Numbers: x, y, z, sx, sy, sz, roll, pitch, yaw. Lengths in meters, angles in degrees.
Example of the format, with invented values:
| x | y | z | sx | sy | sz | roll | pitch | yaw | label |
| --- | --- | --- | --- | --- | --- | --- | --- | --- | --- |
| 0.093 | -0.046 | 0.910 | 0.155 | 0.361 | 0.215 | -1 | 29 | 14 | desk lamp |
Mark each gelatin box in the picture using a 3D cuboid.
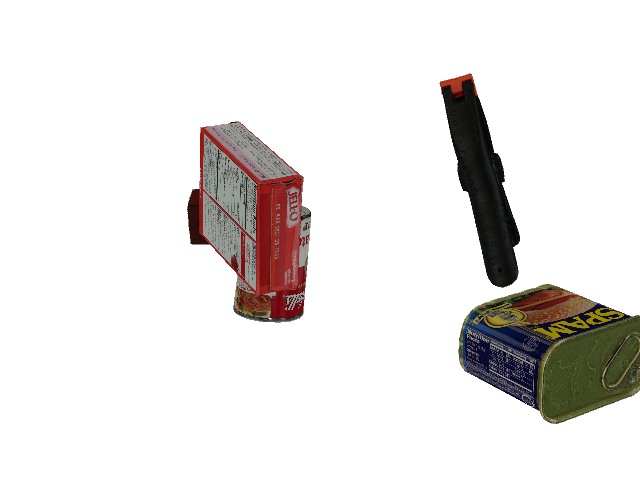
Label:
| x | y | z | sx | sy | sz | roll | pitch | yaw | label |
| --- | --- | --- | --- | --- | --- | --- | --- | --- | --- |
| -0.042 | -0.020 | 0.630 | 0.030 | 0.073 | 0.089 | -12 | 32 | -26 | gelatin box |

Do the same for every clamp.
| x | y | z | sx | sy | sz | roll | pitch | yaw | label |
| --- | --- | --- | --- | --- | --- | --- | --- | --- | --- |
| 0.133 | -0.047 | 0.873 | 0.039 | 0.171 | 0.120 | -19 | 20 | 10 | clamp |

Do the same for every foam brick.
| x | y | z | sx | sy | sz | roll | pitch | yaw | label |
| --- | --- | --- | --- | --- | --- | --- | --- | --- | --- |
| -0.120 | -0.029 | 1.293 | 0.078 | 0.053 | 0.051 | 0 | 27 | 2 | foam brick |

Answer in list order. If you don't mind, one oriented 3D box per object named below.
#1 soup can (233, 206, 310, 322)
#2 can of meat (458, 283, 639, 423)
| x | y | z | sx | sy | sz | roll | pitch | yaw | label |
| --- | --- | --- | --- | --- | --- | --- | --- | --- | --- |
| -0.046 | 0.019 | 1.014 | 0.068 | 0.102 | 0.068 | 5 | 14 | -1 | soup can |
| 0.155 | 0.071 | 0.712 | 0.101 | 0.057 | 0.084 | -13 | 21 | -31 | can of meat |
